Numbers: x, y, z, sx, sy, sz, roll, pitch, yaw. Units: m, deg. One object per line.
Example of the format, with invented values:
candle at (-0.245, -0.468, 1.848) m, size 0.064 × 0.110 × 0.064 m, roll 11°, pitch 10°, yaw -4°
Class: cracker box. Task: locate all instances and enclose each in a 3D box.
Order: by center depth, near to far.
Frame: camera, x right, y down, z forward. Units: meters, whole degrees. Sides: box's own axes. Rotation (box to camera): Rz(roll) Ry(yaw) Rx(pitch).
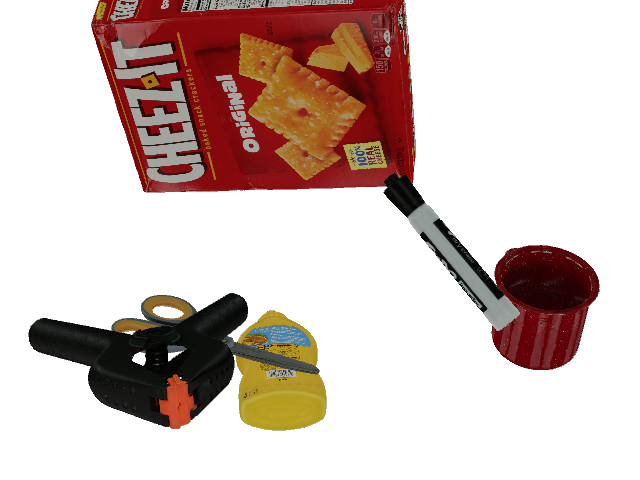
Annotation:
cracker box at (-0.041, -0.115, 0.782) m, size 0.214 × 0.072 × 0.164 m, roll -2°, pitch -44°, yaw 8°

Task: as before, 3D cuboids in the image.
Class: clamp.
clamp at (-0.104, 0.076, 0.732) m, size 0.164 × 0.036 × 0.210 m, roll -10°, pitch 14°, yaw -21°

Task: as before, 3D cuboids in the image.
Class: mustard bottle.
mustard bottle at (-0.050, 0.140, 1.240) m, size 0.096 × 0.058 × 0.191 m, roll -3°, pitch 30°, yaw -5°

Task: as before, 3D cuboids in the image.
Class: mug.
mug at (0.197, 0.057, 0.987) m, size 0.093 × 0.081 × 0.117 m, roll -13°, pitch 42°, yaw -16°

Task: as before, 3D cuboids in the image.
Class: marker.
marker at (0.082, 0.005, 0.683) m, size 0.020 × 0.121 × 0.020 m, roll -38°, pitch -8°, yaw -6°

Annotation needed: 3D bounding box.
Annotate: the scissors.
scissors at (-0.099, 0.089, 1.030) m, size 0.201 × 0.016 × 0.096 m, roll 6°, pitch 30°, yaw 1°
